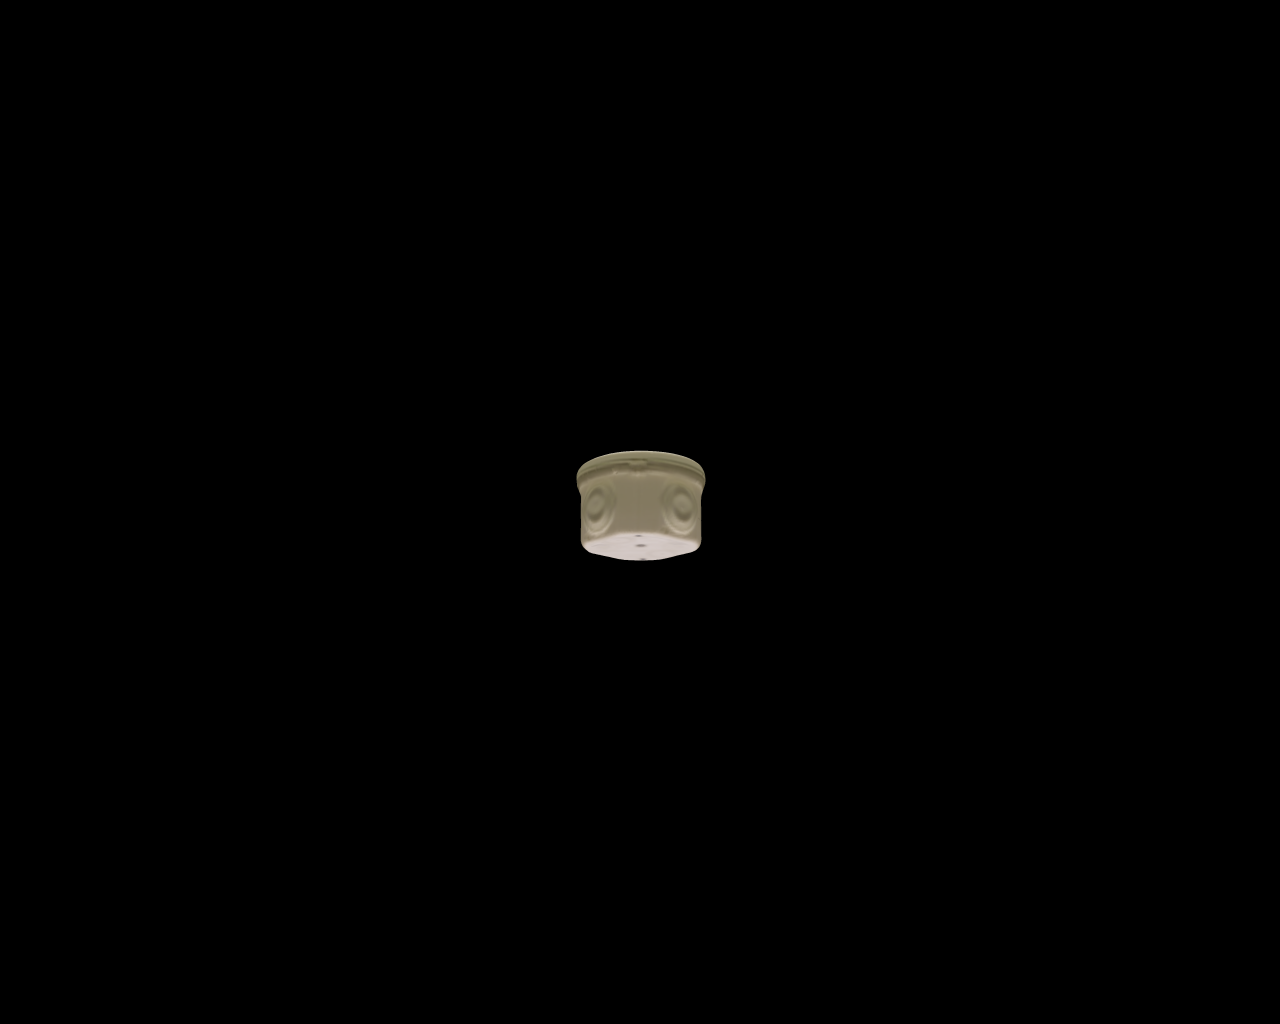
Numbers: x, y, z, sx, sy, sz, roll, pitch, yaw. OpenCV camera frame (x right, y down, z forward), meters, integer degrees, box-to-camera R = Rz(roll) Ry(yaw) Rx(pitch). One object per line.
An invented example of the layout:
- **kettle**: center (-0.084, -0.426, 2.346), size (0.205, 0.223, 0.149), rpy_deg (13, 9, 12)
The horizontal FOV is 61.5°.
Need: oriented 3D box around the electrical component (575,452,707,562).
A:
- **electrical component**: center (0.001, -0.003, 0.650), size (0.080, 0.051, 0.080), rpy_deg (0, -16, 0)
